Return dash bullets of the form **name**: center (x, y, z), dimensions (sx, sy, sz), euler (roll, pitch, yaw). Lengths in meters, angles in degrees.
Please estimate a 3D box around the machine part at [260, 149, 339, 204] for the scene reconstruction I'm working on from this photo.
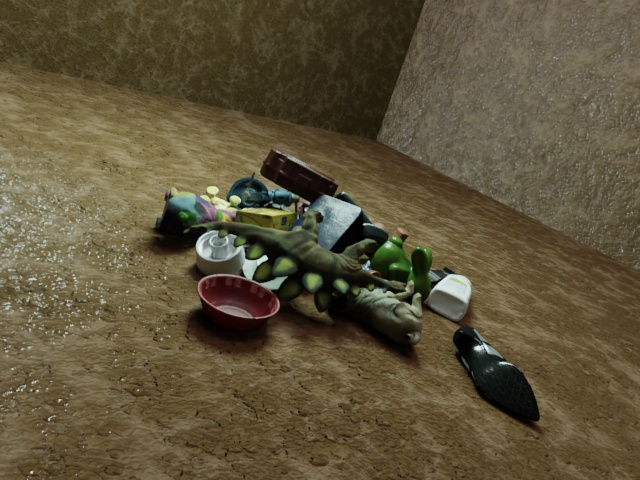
- **machine part**: center (-0.057, -0.171, 1.469), dimensions (0.201, 0.087, 0.201), euler (27, 5, -14)

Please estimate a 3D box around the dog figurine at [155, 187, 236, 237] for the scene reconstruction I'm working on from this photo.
- **dog figurine**: center (-0.275, -0.048, 1.301), dimensions (0.219, 0.108, 0.192), euler (15, -2, -22)

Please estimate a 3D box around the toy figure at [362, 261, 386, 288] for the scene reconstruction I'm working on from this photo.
- **toy figure**: center (0.131, 0.111, 1.324), dimensions (0.064, 0.057, 0.155), euler (-14, 34, -18)

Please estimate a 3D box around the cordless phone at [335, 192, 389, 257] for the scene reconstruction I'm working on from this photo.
- **cordless phone**: center (0.080, -0.029, 1.446), dimensions (0.184, 0.146, 0.089), euler (51, 47, 1)

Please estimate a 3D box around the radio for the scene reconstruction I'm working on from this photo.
- **radio**: center (-0.003, -0.004, 1.322), dimensions (0.131, 0.073, 0.229), euler (25, 56, 26)

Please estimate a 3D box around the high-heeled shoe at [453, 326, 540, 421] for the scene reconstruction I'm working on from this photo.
- **high-heeled shoe**: center (0.362, 0.277, 1.114), dimensions (0.249, 0.086, 0.145), euler (55, 6, 33)

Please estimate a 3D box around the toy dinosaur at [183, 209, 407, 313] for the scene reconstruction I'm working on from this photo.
- **toy dinosaur**: center (-0.045, 0.032, 1.132), dimensions (0.472, 0.105, 0.198), euler (21, 48, 7)

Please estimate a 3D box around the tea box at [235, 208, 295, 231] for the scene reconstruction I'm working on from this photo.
- **tea box**: center (-0.134, -0.040, 1.334), dimensions (0.098, 0.068, 0.169), euler (9, 7, 18)

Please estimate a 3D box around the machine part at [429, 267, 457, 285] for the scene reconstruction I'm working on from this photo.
- **machine part**: center (0.338, 0.103, 1.571), dimensions (0.139, 0.039, 0.084), euler (-1, 22, -41)

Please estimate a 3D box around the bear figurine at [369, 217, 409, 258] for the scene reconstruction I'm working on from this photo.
- **bear figurine**: center (0.162, -0.020, 1.615), dimensions (0.120, 0.131, 0.196), euler (14, 25, -23)

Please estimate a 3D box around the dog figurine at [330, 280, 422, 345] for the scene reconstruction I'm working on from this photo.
- **dog figurine**: center (0.113, 0.158, 1.153), dimensions (0.191, 0.121, 0.172), euler (2, 18, -5)

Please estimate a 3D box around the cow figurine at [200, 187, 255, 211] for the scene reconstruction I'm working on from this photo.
- **cow figurine**: center (-0.246, -0.069, 1.449), dimensions (0.167, 0.098, 0.068), euler (24, 51, -2)

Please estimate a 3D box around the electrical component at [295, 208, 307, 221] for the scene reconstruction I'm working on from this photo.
- **electrical component**: center (-0.005, -0.047, 1.556), dimensions (0.134, 0.058, 0.115), euler (15, 53, -13)

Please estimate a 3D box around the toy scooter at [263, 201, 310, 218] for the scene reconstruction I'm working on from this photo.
- **toy scooter**: center (-0.090, -0.056, 1.465), dimensions (0.184, 0.135, 0.075), euler (19, 21, 5)

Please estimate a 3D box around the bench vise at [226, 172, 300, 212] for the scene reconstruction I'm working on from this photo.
- **bench vise**: center (-0.172, -0.119, 1.557), dimensions (0.224, 0.128, 0.240), euler (12, 1, 3)

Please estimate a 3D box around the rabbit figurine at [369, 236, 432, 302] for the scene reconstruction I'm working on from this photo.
- **rabbit figurine**: center (0.227, 0.081, 1.398), dimensions (0.170, 0.159, 0.121), euler (42, 16, 18)

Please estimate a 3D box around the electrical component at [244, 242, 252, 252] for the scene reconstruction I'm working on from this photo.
- **electrical component**: center (-0.180, 0.027, 1.286), dimensions (0.119, 0.047, 0.075), euler (0, 27, -43)
